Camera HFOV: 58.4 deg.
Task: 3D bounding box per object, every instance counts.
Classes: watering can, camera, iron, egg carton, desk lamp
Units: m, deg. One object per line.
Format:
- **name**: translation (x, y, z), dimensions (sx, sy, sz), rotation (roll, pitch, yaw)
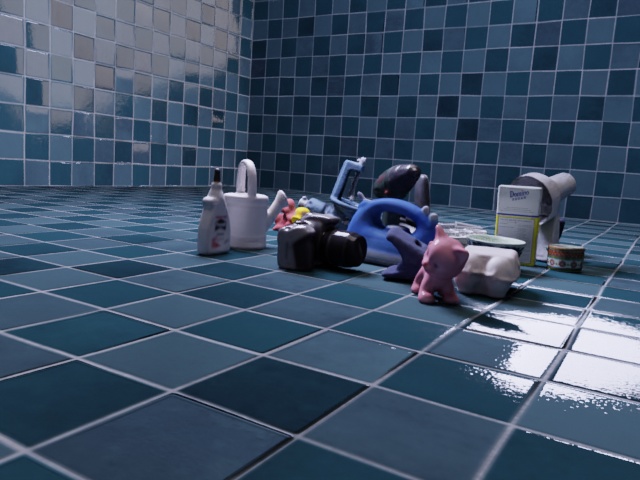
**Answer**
- **watering can**: translation (-0.159, -0.081, 1.279), dimensions (0.100, 0.194, 0.173), rotation (11, 11, 44)
- **camera**: translation (0.010, 0.004, 1.079), dimensions (0.136, 0.101, 0.144), rotation (9, 9, 32)
- **iron**: translation (0.167, -0.019, 1.179), dimensions (0.257, 0.141, 0.119), rotation (10, 10, 37)
- **egg carton**: translation (0.286, 0.052, 0.978), dimensions (0.107, 0.069, 0.151), rotation (7, 8, 20)
- **desk lamp**: translation (0.543, -0.056, 1.373), dimensions (0.204, 0.213, 0.117), rotation (-2, 10, -38)

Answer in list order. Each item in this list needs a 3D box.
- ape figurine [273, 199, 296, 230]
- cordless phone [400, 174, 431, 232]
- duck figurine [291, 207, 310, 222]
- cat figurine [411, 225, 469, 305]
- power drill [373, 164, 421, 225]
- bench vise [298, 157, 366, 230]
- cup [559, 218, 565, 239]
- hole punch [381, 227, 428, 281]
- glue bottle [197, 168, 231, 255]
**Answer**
- **ape figurine**: translation (-0.092, -0.071, 1.619), dimensions (0.076, 0.092, 0.077), rotation (1, 8, -22)
- **cordless phone**: translation (0.279, -0.104, 1.701), dimensions (0.094, 0.185, 0.147), rotation (-1, 9, -32)
- **duck figurine**: translation (-0.042, -0.038, 1.425), dimensions (0.077, 0.086, 0.105), rotation (8, 8, 26)
- **cat figurine**: translation (0.183, 0.035, 0.873), dimensions (0.067, 0.118, 0.128), rotation (3, 8, -3)
- **power drill**: translation (0.175, -0.072, 1.324), dimensions (0.076, 0.208, 0.229), rotation (2, 8, -13)
- **bench vise**: translation (0.048, -0.110, 1.500), dimensions (0.207, 0.220, 0.121), rotation (3, 8, -5)
- **cup**: translation (0.591, -0.014, 1.527), dimensions (0.092, 0.095, 0.117), rotation (2, 8, -11)
- **hole punch**: translation (0.169, 0.026, 1.034), dimensions (0.101, 0.091, 0.109), rotation (6, 8, 16)
- **glue bottle**: translation (-0.212, -0.058, 1.159), dimensions (0.037, 0.173, 0.078), rotation (7, 9, 26)
